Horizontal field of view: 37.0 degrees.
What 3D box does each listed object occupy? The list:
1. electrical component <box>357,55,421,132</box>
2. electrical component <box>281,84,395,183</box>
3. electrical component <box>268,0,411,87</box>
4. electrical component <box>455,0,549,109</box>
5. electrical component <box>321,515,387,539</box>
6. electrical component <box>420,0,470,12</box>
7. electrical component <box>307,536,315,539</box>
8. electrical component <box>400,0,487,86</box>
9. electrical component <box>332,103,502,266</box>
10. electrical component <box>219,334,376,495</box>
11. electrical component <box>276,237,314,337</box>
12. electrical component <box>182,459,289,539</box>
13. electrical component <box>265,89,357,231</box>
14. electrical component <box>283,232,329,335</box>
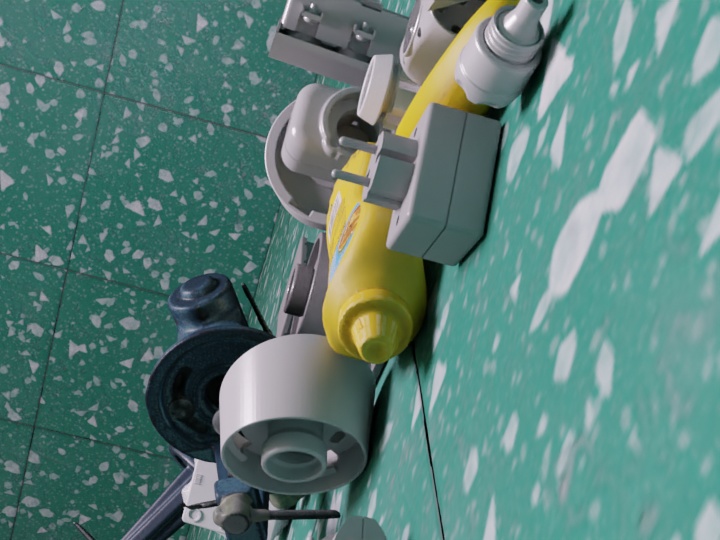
[{"bbox_3d":[0.030,-0.115,0.716,0.048,0.055,0.066,125,159,-69],"label":"electrical component"},{"bbox_3d":[-0.005,-0.096,0.784,0.059,0.095,0.053,128,156,-72],"label":"electrical component"},{"bbox_3d":[-0.001,-0.173,0.809,0.078,0.121,0.063,-99,27,-72],"label":"electrical component"},{"bbox_3d":[0.068,-0.104,0.495,0.061,0.035,0.035,121,162,-56],"label":"electrical component"},{"bbox_3d":[-0.007,0.150,0.519,0.081,0.043,0.043,115,167,-53],"label":"electrical component"},{"bbox_3d":[0.055,-0.207,0.514,0.186,0.060,0.105,146,106,-79],"label":"electrical component"},{"bbox_3d":[-0.036,0.197,0.641,0.079,0.043,0.077,-84,11,-51],"label":"electrical component"},{"bbox_3d":[0.057,-0.160,0.652,0.077,0.044,0.079,131,153,-74],"label":"electrical component"},{"bbox_3d":[0.024,-0.047,0.545,0.047,0.077,0.065,123,160,-68],"label":"electrical component"},{"bbox_3d":[-0.039,0.094,0.672,0.099,0.099,0.064,113,163,-46],"label":"electrical component"},{"bbox_3d":[-0.044,0.028,1.014,0.099,0.048,0.099,-94,21,-68],"label":"electrical component"},{"bbox_3d":[-0.106,0.192,0.964,0.048,0.100,0.099,-35,-40,-83],"label":"electrical component"},{"bbox_3d":[-0.020,-0.082,0.850,0.060,0.108,0.108,112,171,-80],"label":"electrical component"},{"bbox_3d":[-0.027,0.022,0.852,0.108,0.060,0.108,-165,90,-83],"label":"electrical component"}]
